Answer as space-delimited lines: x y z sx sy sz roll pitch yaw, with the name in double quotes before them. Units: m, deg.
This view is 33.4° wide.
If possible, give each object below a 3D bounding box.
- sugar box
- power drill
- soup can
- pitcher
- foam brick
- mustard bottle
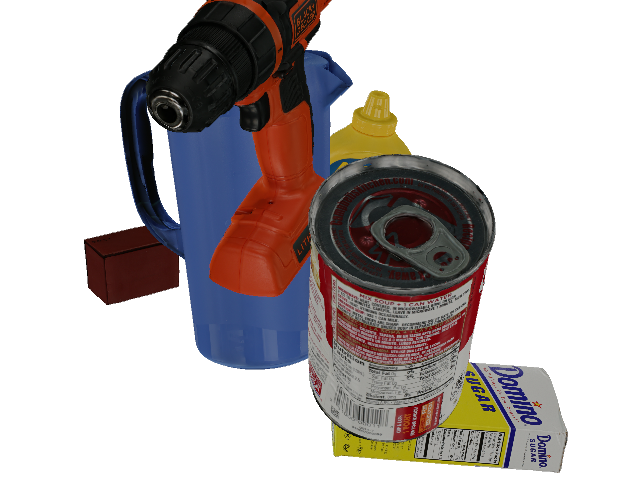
"sugar box" 0.097 0.133 0.838 0.176 0.048 0.093 2 26 -1
"power drill" -0.037 -0.060 0.621 0.057 0.188 0.184 15 41 19
"soup can" 0.029 0.026 0.422 0.068 0.068 0.102 0 -42 -1
"pitcher" -0.063 -0.028 0.841 0.144 0.243 0.149 -11 18 -27
"foam brick" -0.182 0.022 1.031 0.078 0.051 0.053 -14 25 -29
"mustard bottle" 0.039 -0.049 1.002 0.096 0.192 0.058 8 28 -3
